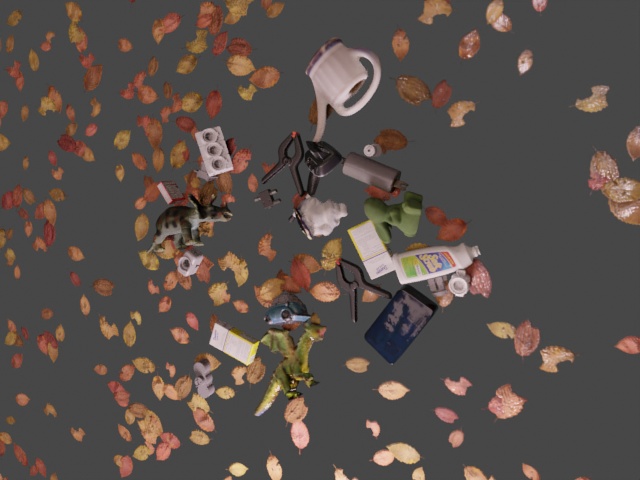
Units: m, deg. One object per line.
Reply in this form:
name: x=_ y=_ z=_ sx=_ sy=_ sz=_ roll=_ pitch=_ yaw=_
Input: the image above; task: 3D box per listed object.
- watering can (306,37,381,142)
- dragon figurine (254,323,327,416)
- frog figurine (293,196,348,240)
watering can: x=0.036 y=-0.473 z=1.605 sx=0.342 sy=0.105 sz=0.226 roll=-41 pitch=80 yaw=32
dragon figurine: x=-0.130 y=0.426 z=1.799 sx=0.406 sy=0.121 sz=0.247 roll=-35 pitch=65 yaw=21
frog figurine: x=0.005 y=-0.084 z=1.677 sx=0.160 sy=0.121 sz=0.139 roll=-27 pitch=75 yaw=-12
